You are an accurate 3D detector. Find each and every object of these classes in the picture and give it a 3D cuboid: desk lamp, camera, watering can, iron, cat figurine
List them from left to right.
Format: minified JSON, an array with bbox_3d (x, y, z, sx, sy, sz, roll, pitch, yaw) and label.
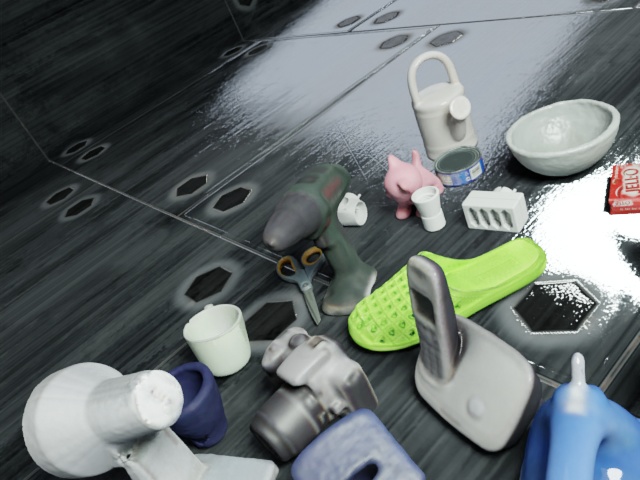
[{"bbox_3d":[-0.184,0.220,0.620,0.202,0.214,0.118,-8,36,27],"label":"desk lamp"},{"bbox_3d":[-0.029,0.180,0.680,0.137,0.101,0.142,-42,35,-25],"label":"camera"},{"bbox_3d":[0.148,-0.099,0.953,0.067,0.118,0.128,-2,39,33],"label":"cat figurine"},{"bbox_3d":[0.224,-0.251,1.050,0.101,0.194,0.172,-39,34,-21],"label":"watering can"},{"bbox_3d":[0.193,0.218,0.429,0.118,0.142,0.258,-4,38,31],"label":"iron"}]

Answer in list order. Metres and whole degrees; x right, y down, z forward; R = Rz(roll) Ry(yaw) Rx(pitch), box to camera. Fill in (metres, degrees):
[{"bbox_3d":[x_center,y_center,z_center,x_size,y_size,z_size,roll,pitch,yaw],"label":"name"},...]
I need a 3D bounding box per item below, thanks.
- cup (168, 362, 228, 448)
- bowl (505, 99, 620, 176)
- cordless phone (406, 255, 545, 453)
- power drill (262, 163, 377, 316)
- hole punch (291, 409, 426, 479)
[{"bbox_3d":[-0.165,0.225,0.713,0.091,0.095,0.118,8,45,42],"label":"cup"},{"bbox_3d":[0.384,-0.150,0.904,0.167,0.075,0.167,-18,32,12],"label":"bowl"},{"bbox_3d":[0.145,0.109,0.582,0.094,0.185,0.147,-36,33,-17],"label":"cordless phone"},{"bbox_3d":[0.007,0.003,0.813,0.075,0.209,0.230,-9,35,25],"label":"power drill"},{"bbox_3d":[0.043,0.236,0.556,0.109,0.091,0.100,-35,33,-16],"label":"hole punch"}]
